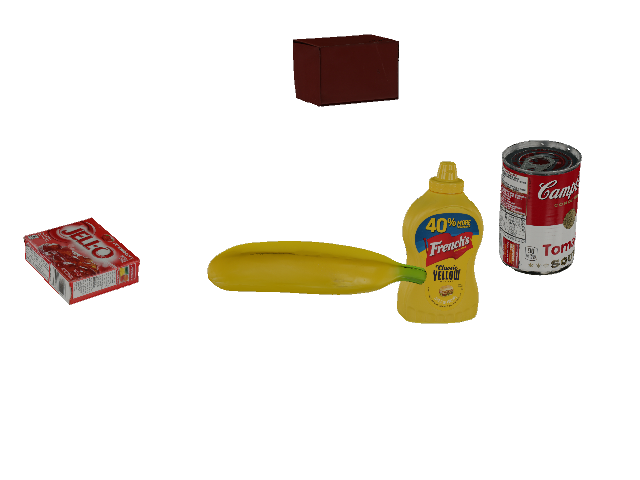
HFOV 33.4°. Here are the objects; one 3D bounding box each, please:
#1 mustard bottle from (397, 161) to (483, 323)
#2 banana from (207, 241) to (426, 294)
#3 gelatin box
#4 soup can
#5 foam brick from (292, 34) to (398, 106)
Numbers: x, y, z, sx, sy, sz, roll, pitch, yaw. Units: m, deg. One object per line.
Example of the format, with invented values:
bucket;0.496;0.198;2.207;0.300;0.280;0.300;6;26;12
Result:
mustard bottle;0.145;0.001;1.269;0.096;0.192;0.058;-1;15;-12
banana;-0.023;0.024;0.800;0.198;0.037;0.069;2;-20;35
gelatin box;-0.222;0.017;0.988;0.073;0.030;0.089;-18;40;-36
soup can;0.193;-0.029;0.945;0.068;0.102;0.068;-3;28;1
foam brick;0.022;-0.146;0.911;0.078;0.051;0.053;-8;20;-24
